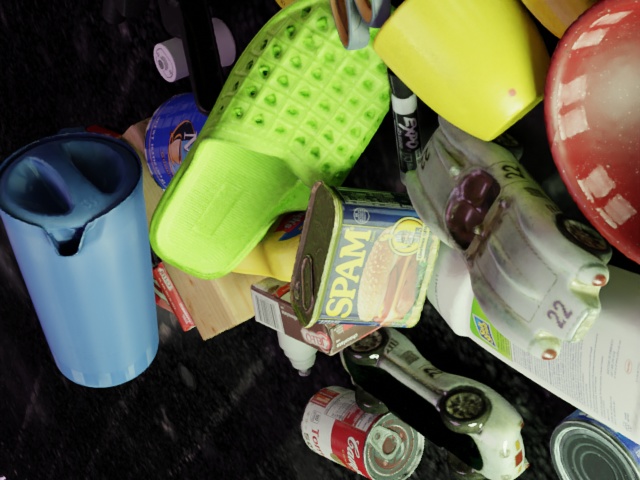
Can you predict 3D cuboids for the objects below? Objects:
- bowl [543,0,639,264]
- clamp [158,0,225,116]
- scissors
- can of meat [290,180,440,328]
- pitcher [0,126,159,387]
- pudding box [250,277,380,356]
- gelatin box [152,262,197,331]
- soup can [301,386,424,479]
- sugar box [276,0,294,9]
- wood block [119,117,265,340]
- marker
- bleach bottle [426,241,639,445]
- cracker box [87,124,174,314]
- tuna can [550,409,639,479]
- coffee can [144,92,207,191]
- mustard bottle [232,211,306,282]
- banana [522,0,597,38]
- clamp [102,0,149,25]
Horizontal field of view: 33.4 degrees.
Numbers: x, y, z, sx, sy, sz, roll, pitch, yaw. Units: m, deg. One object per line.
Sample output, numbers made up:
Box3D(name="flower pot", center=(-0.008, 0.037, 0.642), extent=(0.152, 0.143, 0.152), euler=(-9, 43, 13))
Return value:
Box3D(name="bowl", center=(0.196, -0.059, 0.558), extent=(0.162, 0.055, 0.162), euler=(37, 141, 37))
Box3D(name="clamp", center=(-0.102, -0.212, 0.855), extent=(0.210, 0.036, 0.165), euler=(-122, 34, -55))
Box3D(name="scissors", center=(0.011, -0.213, 0.650), extent=(0.096, 0.016, 0.202), euler=(-138, 34, -64))
Box3D(name="can of meat", center=(0.032, 0.013, 0.757), extent=(0.057, 0.083, 0.102), euler=(-123, 42, -58))
Box3D(name="pitcher", center=(-0.222, 0.020, 1.029), extent=(0.145, 0.149, 0.243), euler=(26, 139, 26))
Box3D(name="pudding box", center=(0.008, 0.049, 0.899), extent=(0.114, 0.089, 0.039), euler=(21, 129, 50))
Box3D(name="gelatin box", center=(-0.117, 0.041, 1.082), extent=(0.030, 0.089, 0.073), euler=(-29, 88, 51))
Box3D(name="soup can", center=(0.037, 0.177, 0.978), extent=(0.102, 0.068, 0.068), euler=(12, 123, 54))
Box3D(name="sugar box", center=(-0.007, -0.246, 0.732), extent=(0.093, 0.048, 0.176), euler=(51, 149, 20))
Box3D(name="wood block", center=(-0.109, -0.020, 1.022), extent=(0.206, 0.090, 0.090), euler=(62, 150, 1))
Box3D(name="marker", center=(0.061, -0.082, 0.753), extent=(0.020, 0.020, 0.121), euler=(41, 159, 32))
Box3D(name="bleach bottle", center=(0.149, 0.044, 0.709), extent=(0.251, 0.068, 0.102), euler=(29, 131, 48))
Box3D(name="cracker box", center=(-0.203, -0.024, 1.182), extent=(0.214, 0.072, 0.164), euler=(24, 133, 46))
Box3D(name="tuna can", center=(0.202, 0.154, 0.740), extent=(0.086, 0.033, 0.086), euler=(37, 142, 37))
Box3D(name="coffee can", center=(-0.075, -0.082, 0.909), extent=(0.141, 0.102, 0.103), euler=(2, 115, 57))
Box3D(name="mustard bottle", center=(-0.006, 0.001, 0.874), extent=(0.192, 0.096, 0.058), euler=(9, 118, 54))
Box3D(name="banana", center=(0.114, -0.195, 0.594), extent=(0.070, 0.037, 0.198), euler=(12, 123, 56))
Box3D(name="clamp", center=(-0.192, -0.259, 0.988), extent=(0.172, 0.039, 0.120), euler=(24, 137, 65))
